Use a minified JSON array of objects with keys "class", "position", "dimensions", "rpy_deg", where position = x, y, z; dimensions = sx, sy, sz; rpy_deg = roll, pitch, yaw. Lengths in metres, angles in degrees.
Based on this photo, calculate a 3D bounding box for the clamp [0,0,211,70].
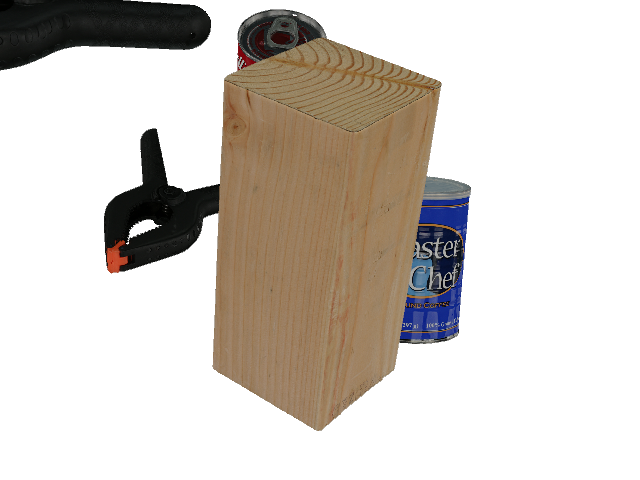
[{"class":"clamp","position":[-0.161,-0.132,0.603],"dimensions":[0.171,0.039,0.120],"rpy_deg":[-10,31,-27]}]

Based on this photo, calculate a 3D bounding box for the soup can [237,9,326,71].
[{"class":"soup can","position":[-0.032,-0.121,0.844],"dimensions":[0.068,0.068,0.102],"rpy_deg":[0,-41,-5]}]

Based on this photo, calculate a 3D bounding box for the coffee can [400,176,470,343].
[{"class":"coffee can","position":[0.084,0.015,1.002],"dimensions":[0.103,0.140,0.103],"rpy_deg":[3,12,-1]}]

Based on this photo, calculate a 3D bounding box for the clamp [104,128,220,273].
[{"class":"clamp","position":[-0.155,-0.040,1.048],"dimensions":[0.165,0.036,0.209],"rpy_deg":[24,41,21]}]

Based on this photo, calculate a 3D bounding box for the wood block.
[{"class":"wood block","position":[-0.001,-0.003,0.642],"dimensions":[0.091,0.206,0.090],"rpy_deg":[26,38,29]}]
